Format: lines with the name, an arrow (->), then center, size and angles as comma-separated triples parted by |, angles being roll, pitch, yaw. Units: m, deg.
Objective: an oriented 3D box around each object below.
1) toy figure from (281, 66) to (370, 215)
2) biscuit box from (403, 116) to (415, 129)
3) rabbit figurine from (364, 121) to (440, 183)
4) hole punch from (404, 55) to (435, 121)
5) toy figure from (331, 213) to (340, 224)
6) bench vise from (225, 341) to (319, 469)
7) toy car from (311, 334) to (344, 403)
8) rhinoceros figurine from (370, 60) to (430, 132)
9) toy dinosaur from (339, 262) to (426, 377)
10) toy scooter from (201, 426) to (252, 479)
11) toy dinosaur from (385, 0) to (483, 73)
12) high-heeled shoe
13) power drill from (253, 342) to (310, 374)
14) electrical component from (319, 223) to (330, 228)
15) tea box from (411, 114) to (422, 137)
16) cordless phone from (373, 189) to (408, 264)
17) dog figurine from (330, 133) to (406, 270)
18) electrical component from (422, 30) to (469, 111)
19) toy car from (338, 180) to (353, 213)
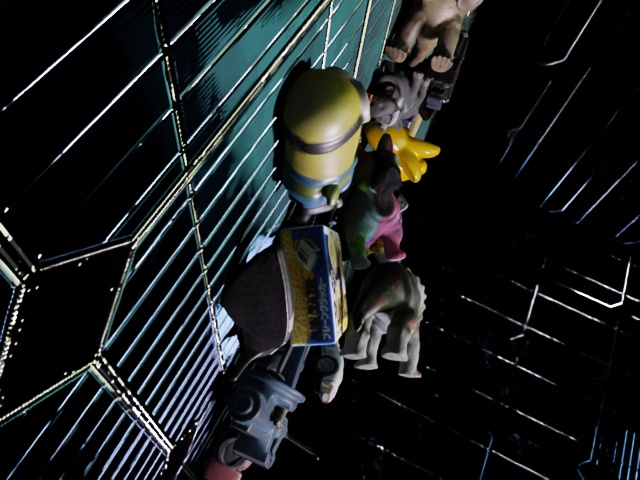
toy figure -> 0.000, -0.091, 0.550 | 0.180, 0.082, 0.089 | 108, 9, -53
biscuit box -> 0.165, -0.222, 1.272 | 0.202, 0.059, 0.063 | 106, 11, -45
rabbit figurine -> 0.139, -0.173, 1.036 | 0.122, 0.163, 0.173 | -52, 153, -3
hole punch -> 0.198, -0.328, 1.135 | 0.142, 0.092, 0.115 | -62, 152, -1
toy figure -> 0.071, -0.050, 1.179 | 0.064, 0.058, 0.154 | -51, 179, 21
bench vise -> -0.067, 0.240, 0.878 | 0.240, 0.129, 0.223 | -66, 148, -23
toy car -> 0.015, 0.195, 0.976 | 0.073, 0.056, 0.202 | 99, -7, -45
rhinoceros figurine -> 0.124, -0.239, 0.908 | 0.190, 0.073, 0.112 | -31, 146, -64
toy dinosaur -> 0.106, 0.102, 0.835 | 0.404, 0.131, 0.192 | 73, 22, -67
toy scooter -> -0.171, 0.421, 1.013 | 0.184, 0.075, 0.135 | -62, 171, 1
toy dinosaur -> 0.189, -0.369, 0.849 | 0.471, 0.105, 0.198 | 126, -13, -75
high-heeled shoe -> -0.060, 0.072, 0.669 | 0.248, 0.086, 0.145 | -66, 176, 37
power drill -> -0.075, 0.225, 1.059 | 0.232, 0.086, 0.207 | -67, 164, -8
electrical component -> -0.002, -0.003, 0.999 | 0.094, 0.021, 0.063 | -56, 167, -45
tea box -> 0.214, -0.304, 1.303 | 0.098, 0.068, 0.169 | -54, 166, -53
cordless phone -> 0.160, -0.031, 1.281 | 0.147, 0.184, 0.088 | -32, 164, 3
dog figurine -> 0.079, -0.070, 0.923 | 0.192, 0.108, 0.219 | -156, -120, -67
electrical component -> 0.237, -0.322, 1.031 | 0.115, 0.058, 0.134 | 11, 98, -78
toy car -> 0.083, -0.083, 1.039 | 0.103, 0.109, 0.161 | -44, 157, -12
